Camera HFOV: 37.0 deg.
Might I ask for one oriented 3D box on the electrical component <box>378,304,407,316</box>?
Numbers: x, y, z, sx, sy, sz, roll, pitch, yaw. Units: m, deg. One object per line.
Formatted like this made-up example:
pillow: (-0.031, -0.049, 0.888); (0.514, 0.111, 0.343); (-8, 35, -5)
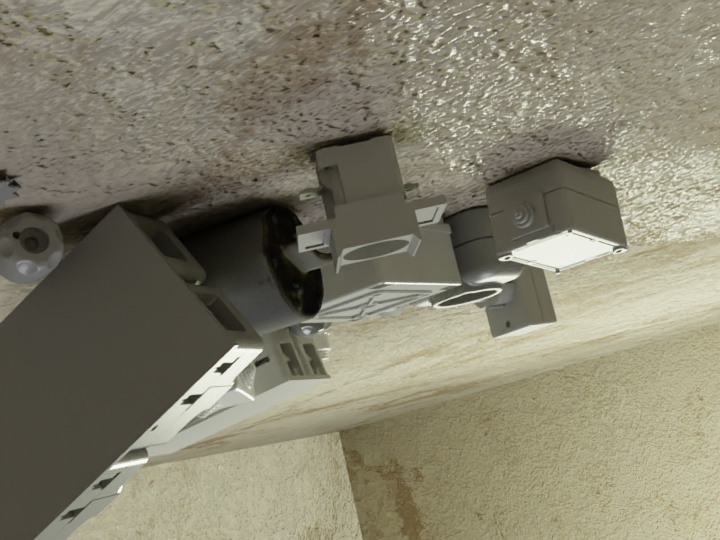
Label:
electrical component: (0.023, 0.017, 0.944); (0.040, 0.040, 0.078); (-13, 169, 2)

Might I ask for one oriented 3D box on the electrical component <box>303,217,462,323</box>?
electrical component: (0.000, 0.000, 0.788); (0.109, 0.056, 0.109); (-21, 167, 34)

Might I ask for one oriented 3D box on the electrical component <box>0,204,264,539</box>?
electrical component: (-0.158, 0.068, 0.623); (0.186, 0.105, 0.060); (-44, 166, 8)

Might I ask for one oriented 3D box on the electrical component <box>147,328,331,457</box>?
electrical component: (-0.136, 0.113, 1.012); (0.186, 0.060, 0.105); (-26, 168, 15)

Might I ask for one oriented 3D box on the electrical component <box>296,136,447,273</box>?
electrical component: (0.003, -0.037, 0.584); (0.081, 0.063, 0.042); (-12, 170, -6)

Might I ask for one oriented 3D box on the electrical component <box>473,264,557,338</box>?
electrical component: (0.120, 0.014, 0.931); (0.076, 0.083, 0.047); (-4, 166, -40)

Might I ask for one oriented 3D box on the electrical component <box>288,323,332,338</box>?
electrical component: (-0.048, 0.041, 0.975); (0.043, 0.043, 0.062); (-10, 170, -14)

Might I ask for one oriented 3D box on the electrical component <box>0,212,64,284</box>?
electrical component: (-0.184, -0.009, 0.586); (0.035, 0.035, 0.061); (-7, 170, -30)

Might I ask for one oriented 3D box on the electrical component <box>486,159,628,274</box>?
electrical component: (0.133, -0.040, 0.747); (0.062, 0.061, 0.096); (-22, 158, 37)

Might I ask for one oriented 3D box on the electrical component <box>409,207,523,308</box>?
electrical component: (0.077, -0.006, 0.841); (0.054, 0.059, 0.095); (-2, 164, -45)

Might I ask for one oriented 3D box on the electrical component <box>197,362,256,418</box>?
electrical component: (-0.138, 0.073, 0.890); (0.100, 0.099, 0.048); (-15, 156, 12)

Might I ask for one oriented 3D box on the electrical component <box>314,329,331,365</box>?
electrical component: (-0.052, 0.089, 1.164); (0.048, 0.062, 0.048); (-13, 169, -2)
